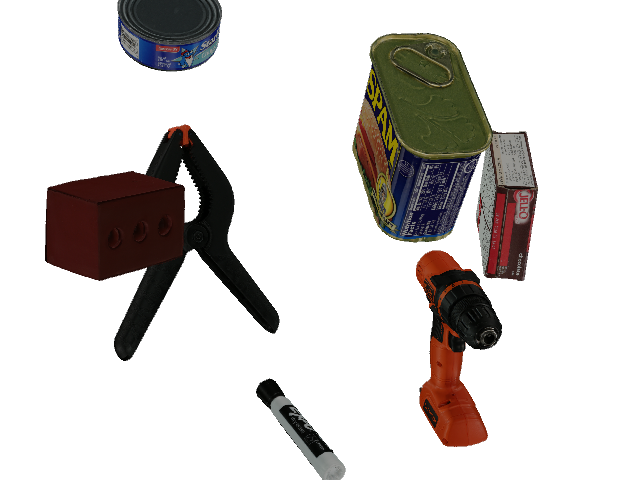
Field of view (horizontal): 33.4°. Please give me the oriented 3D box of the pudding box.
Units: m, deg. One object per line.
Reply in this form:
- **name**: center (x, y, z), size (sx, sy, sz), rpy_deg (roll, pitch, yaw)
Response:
- **pudding box**: center (0.160, -0.032, 0.919), size (0.039, 0.090, 0.113), rpy_deg (4, 31, 1)

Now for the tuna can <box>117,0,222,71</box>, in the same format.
- **tuna can**: center (-0.126, -0.180, 0.890), size (0.086, 0.086, 0.034), rpy_deg (0, -40, -11)

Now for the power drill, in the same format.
- **power drill**: center (0.148, 0.123, 1.143), size (0.057, 0.188, 0.184), rpy_deg (-5, 23, -9)

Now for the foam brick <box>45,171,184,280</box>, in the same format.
- **foam brick**: center (-0.135, -0.011, 0.705), size (0.051, 0.053, 0.078), rpy_deg (18, 22, 34)

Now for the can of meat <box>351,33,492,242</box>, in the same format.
- **can of meat**: center (0.058, -0.061, 0.652), size (0.057, 0.102, 0.084), rpy_deg (-4, -38, -13)

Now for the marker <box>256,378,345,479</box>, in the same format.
- **marker**: center (-0.018, 0.144, 0.821), size (0.020, 0.020, 0.121), rpy_deg (0, 26, -31)

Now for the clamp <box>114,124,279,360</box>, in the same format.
- **clamp**: center (-0.110, 0.001, 0.977), size (0.164, 0.210, 0.036), rpy_deg (0, 0, -34)
